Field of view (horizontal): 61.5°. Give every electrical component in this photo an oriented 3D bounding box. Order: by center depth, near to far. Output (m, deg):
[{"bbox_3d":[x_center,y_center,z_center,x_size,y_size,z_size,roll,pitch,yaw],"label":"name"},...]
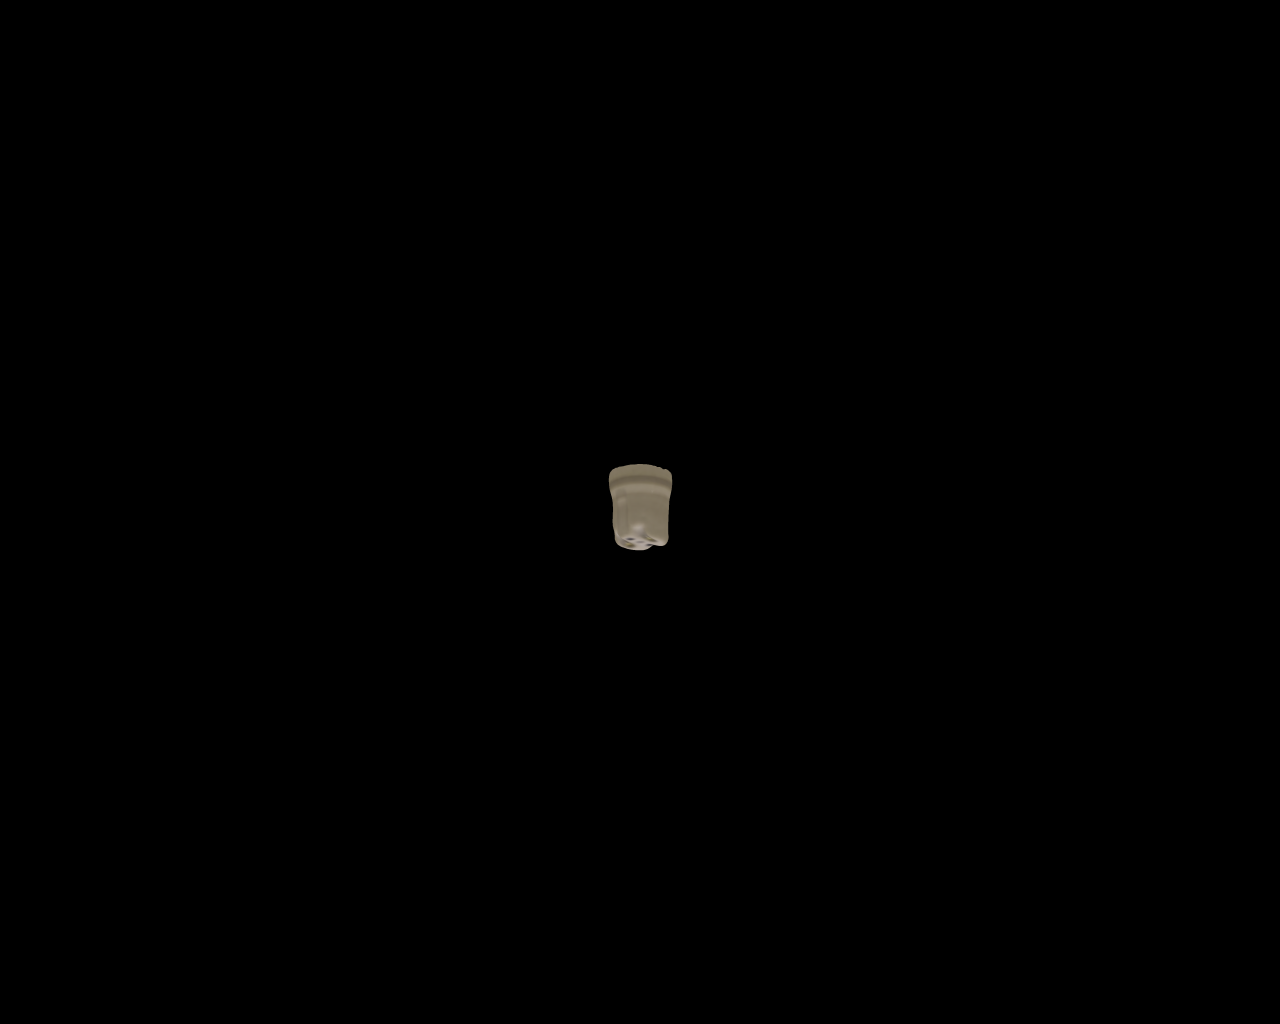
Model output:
[{"bbox_3d":[0.001,-0.003,0.650,0.040,0.046,0.040,0,-16,0],"label":"electrical component"}]
